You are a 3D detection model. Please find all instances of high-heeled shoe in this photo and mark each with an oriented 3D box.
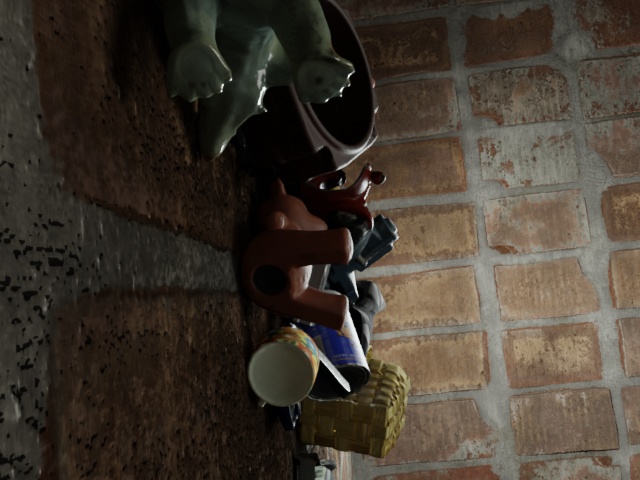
[{"bbox_3d":[0.081,0.161,0.975,0.145,0.086,0.249,40,30,-32],"label":"high-heeled shoe"}]

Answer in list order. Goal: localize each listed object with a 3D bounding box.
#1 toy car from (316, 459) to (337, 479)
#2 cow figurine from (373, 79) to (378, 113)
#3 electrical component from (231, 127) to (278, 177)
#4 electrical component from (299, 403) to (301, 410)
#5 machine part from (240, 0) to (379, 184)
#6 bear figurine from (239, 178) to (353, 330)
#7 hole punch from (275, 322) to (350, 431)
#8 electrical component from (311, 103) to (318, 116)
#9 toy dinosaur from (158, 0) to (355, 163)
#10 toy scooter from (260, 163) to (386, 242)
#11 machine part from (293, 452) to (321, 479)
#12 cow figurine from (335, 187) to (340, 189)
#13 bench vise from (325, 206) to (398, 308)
[{"bbox_3d":[0.006,0.442,0.936,0.201,0.056,0.073,64,14,-83],"label":"toy car"},{"bbox_3d":[-0.003,-0.269,1.033,0.127,0.195,0.085,-17,110,-51],"label":"cow figurine"},{"bbox_3d":[-0.075,-0.123,0.638,0.119,0.048,0.075,71,12,-80],"label":"electrical component"},{"bbox_3d":[-0.034,0.202,0.772,0.063,0.021,0.094,152,-65,-70],"label":"electrical component"},{"bbox_3d":[-0.015,-0.181,0.616,0.201,0.087,0.200,-46,119,-54],"label":"machine part"},{"bbox_3d":[-0.024,0.007,0.637,0.196,0.132,0.120,-72,167,-66],"label":"bear figurine"},{"bbox_3d":[-0.031,0.170,0.684,0.116,0.092,0.142,52,0,9],"label":"hole punch"},{"bbox_3d":[-0.041,-0.237,0.815,0.058,0.115,0.134,86,0,-65],"label":"electrical component"},{"bbox_3d":[-0.076,-0.206,0.309,0.404,0.131,0.192,72,0,-52],"label":"toy dinosaur"},{"bbox_3d":[0.015,-0.075,0.753,0.135,0.184,0.075,-42,150,-31],"label":"toy scooter"},{"bbox_3d":[-0.018,0.387,0.789,0.084,0.039,0.139,63,21,-56],"label":"machine part"},{"bbox_3d":[0.015,-0.019,1.025,0.068,0.098,0.167,-20,-99,51],"label":"cow figurine"},{"bbox_3d":[-0.001,0.004,0.877,0.240,0.224,0.129,45,26,-31],"label":"bench vise"}]
